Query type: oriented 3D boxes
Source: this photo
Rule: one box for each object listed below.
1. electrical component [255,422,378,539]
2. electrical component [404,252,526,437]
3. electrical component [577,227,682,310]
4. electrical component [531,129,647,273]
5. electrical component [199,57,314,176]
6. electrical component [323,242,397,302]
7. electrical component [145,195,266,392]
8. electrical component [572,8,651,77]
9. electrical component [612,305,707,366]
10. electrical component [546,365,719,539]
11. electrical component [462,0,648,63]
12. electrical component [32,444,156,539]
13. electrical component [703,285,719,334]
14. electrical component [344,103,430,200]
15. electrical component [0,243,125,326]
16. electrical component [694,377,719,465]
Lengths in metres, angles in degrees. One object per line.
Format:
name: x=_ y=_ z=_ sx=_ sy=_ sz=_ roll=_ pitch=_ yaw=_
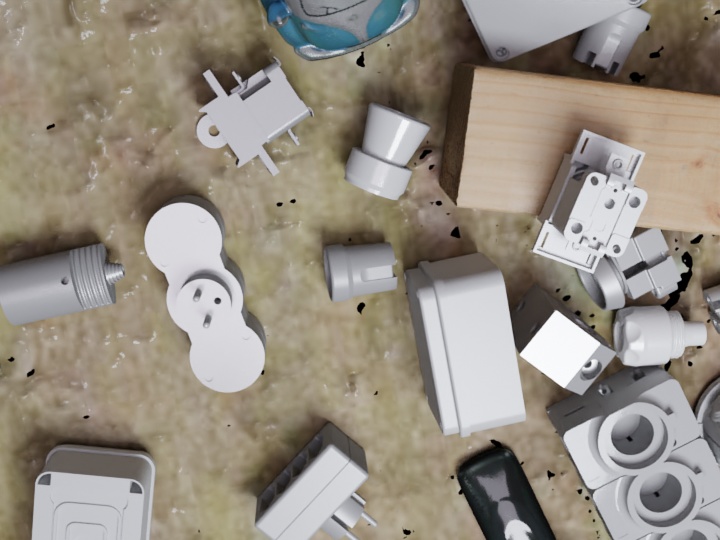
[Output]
electrical component: x=-0.022 y=0.171 z=0.787 sx=0.076 sy=0.047 sz=0.083 roll=41 pitch=97 yaw=-11
electrical component: x=0.072 y=0.051 z=0.750 sx=0.057 sy=0.078 sz=0.113 roll=-12 pitch=103 yaw=-3
electrical component: x=0.188 y=-0.002 z=0.762 sx=0.055 sy=0.048 sz=0.066 roll=-28 pitch=103 yaw=-5
electrical component: x=0.140 y=-0.039 z=0.648 sx=0.042 sy=0.063 sz=0.081 roll=19 pitch=103 yaw=-6
electrical component: x=-0.070 y=-0.106 z=0.725 sx=0.064 sy=0.042 sz=0.081 roll=-35 pitch=103 yaw=-3
electrical component: x=0.000 y=0.000 z=0.755 sx=0.046 sy=0.040 sz=0.040 roll=-8 pitch=103 yaw=-8
electrical component: x=-0.106 y=0.020 z=0.735 sx=0.052 sy=0.073 sz=0.138 roll=-19 pitch=103 yaw=1
electrical component: x=0.169 y=-0.159 z=0.729 sx=0.040 sy=0.040 sz=0.046 roll=21 pitch=107 yaw=-7
electrical component: x=0.217 y=0.047 z=0.775 sx=0.062 sy=0.043 sz=0.043 roll=-2 pitch=103 yaw=-4
electrical component: x=0.214 y=0.154 z=0.789 sx=0.089 sy=0.061 sz=0.150 roll=-28 pitch=103 yaw=3
electrical component: x=0.113 y=-0.203 z=0.679 sx=0.109 sy=0.056 sz=0.108 roll=-20 pitch=124 yaw=19
electrical component: x=-0.193 y=0.187 z=0.777 sx=0.078 sy=0.057 sz=0.113 roll=6 pitch=102 yaw=-4
electrical component: x=0.277 y=0.023 z=0.775 sx=0.046 sy=0.040 sz=0.040 roll=-18 pitch=103 yaw=7
electrical component: x=0.018 y=-0.081 z=0.735 sx=0.045 sy=0.045 sz=0.055 roll=20 pitch=101 yaw=-7
electrical component: x=-0.203 y=0.009 z=0.743 sx=0.081 sy=0.043 sz=0.043 roll=-12 pitch=103 yaw=0
electrical component: x=0.292 y=0.116 z=0.790 sx=0.080 sy=0.051 sz=0.080 roll=-1 pitch=103 yaw=-3
